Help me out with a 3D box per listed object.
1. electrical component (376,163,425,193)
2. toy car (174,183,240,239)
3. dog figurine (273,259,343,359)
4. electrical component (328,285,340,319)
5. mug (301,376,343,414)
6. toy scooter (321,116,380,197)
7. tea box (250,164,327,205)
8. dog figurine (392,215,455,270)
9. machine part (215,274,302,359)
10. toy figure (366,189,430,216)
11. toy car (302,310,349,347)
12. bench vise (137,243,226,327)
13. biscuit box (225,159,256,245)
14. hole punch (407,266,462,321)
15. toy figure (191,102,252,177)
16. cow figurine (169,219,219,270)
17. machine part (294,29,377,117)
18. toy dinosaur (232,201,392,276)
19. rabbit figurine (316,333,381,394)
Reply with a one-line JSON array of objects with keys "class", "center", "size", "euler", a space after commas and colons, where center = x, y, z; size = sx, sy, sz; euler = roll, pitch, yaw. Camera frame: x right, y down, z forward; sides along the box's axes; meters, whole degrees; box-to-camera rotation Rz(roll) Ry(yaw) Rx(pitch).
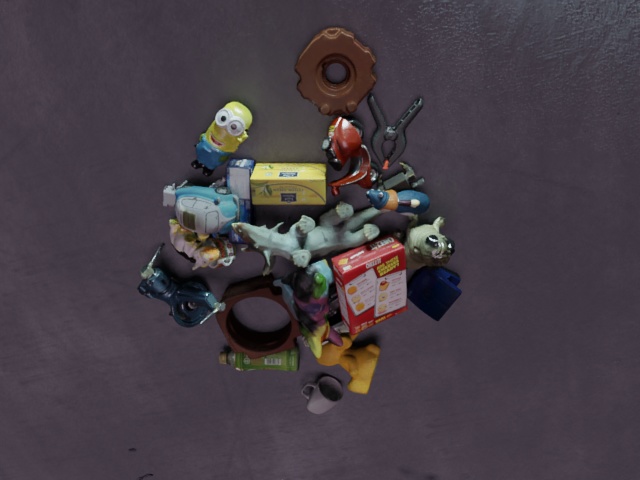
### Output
[{"class": "electrical component", "center": [0.182, -0.132, 1.249], "size": [0.102, 0.045, 0.078], "euler": [-33, 140, 21]}, {"class": "toy car", "center": [-0.268, -0.065, 1.217], "size": [0.162, 0.103, 0.109], "euler": [15, 119, 8]}, {"class": "dog figurine", "center": [-0.009, 0.169, 1.289], "size": [0.191, 0.108, 0.219], "euler": [-27, 88, 59]}, {"class": "electrical component", "center": [0.020, 0.164, 1.397], "size": [0.119, 0.075, 0.047], "euler": [-33, 110, 22]}, {"class": "mug", "center": [-0.004, 0.450, 1.545], "size": [0.109, 0.081, 0.107], "euler": [22, 126, -14]}, {"class": "toy scooter", "center": [0.055, -0.173, 1.186], "size": [0.135, 0.075, 0.183], "euler": [-42, 120, -24]}, {"class": "tea box", "center": [-0.069, -0.129, 1.234], "size": [0.170, 0.098, 0.068], "euler": [0, 118, 1]}, {"class": "dog figurine", "center": [0.234, 0.035, 1.250], "size": [0.121, 0.191, 0.172], "euler": [9, 120, -1]}, {"class": "machine part", "center": [-0.155, 0.201, 1.414], "size": [0.201, 0.087, 0.201], "euler": [-17, 115, 10]}, {"class": "toy figure", "center": [0.174, -0.087, 1.214], "size": [0.154, 0.058, 0.064], "euler": [1, 160, -23]}, {"class": "toy car", "center": [0.041, 0.224, 1.425], "size": [0.202, 0.073, 0.056], "euler": [-28, 113, 17]}, {"class": "bench vise", "center": [-0.339, 0.138, 1.354], "size": [0.241, 0.129, 0.223], "euler": [5, 132, 37]}, {"class": "biscuit box", "center": [-0.187, -0.089, 1.281], "size": [0.059, 0.063, 0.202], "euler": [3, 118, 1]}, {"class": "hole punch", "center": [0.286, 0.127, 1.355], "size": [0.116, 0.092, 0.142], "euler": [28, 119, -7]}, {"class": "toy figure", "center": [-0.222, -0.228, 1.201], "size": [0.082, 0.089, 0.180], "euler": [24, 126, -25]}, {"class": "cow figurine", "center": [-0.306, 0.022, 1.299], "size": [0.068, 0.168, 0.098], "euler": [-16, 134, -38]}, {"class": "machine part", "center": [0.033, -0.351, 1.134], "size": [0.179, 0.056, 0.179], "euler": [1, 116, 3]}, {"class": "toy dinosaur", "center": [0.001, -0.010, 1.266], "size": [0.405, 0.192, 0.131], "euler": [-12, 90, -24]}, {"class": "rabbit figurine", "center": [0.070, 0.317, 1.455], "size": [0.173, 0.122, 0.162], "euler": [14, 117, 17]}]
